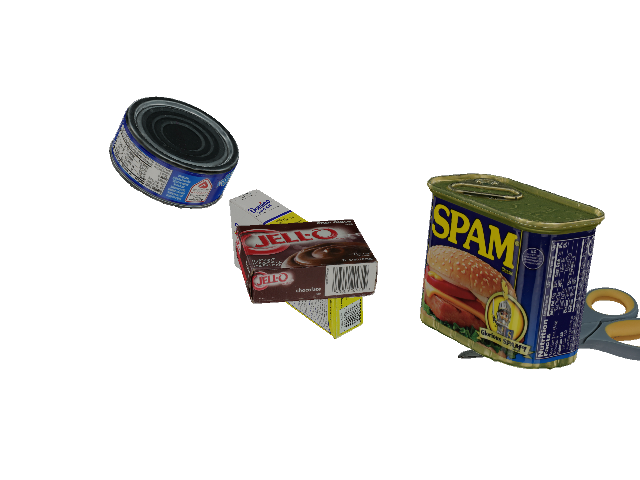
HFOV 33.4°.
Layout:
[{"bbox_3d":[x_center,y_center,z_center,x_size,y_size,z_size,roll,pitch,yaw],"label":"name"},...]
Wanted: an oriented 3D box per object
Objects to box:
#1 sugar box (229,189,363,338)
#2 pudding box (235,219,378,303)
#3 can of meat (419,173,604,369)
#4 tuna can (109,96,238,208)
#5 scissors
[{"bbox_3d":[-0.027,0.022,1.139,0.048,0.093,0.176,-25,41,-29],"label":"sugar box"},{"bbox_3d":[-0.014,0.017,0.947,0.113,0.039,0.090,-2,27,-13],"label":"pudding box"},{"bbox_3d":[0.101,0.015,0.590,0.057,0.084,0.102,-7,20,-32],"label":"can of meat"},{"bbox_3d":[-0.101,-0.062,0.743,0.086,0.034,0.086,21,33,-15],"label":"tuna can"},{"bbox_3d":[0.197,0.069,0.873,0.201,0.016,0.096,3,32,-12],"label":"scissors"}]
